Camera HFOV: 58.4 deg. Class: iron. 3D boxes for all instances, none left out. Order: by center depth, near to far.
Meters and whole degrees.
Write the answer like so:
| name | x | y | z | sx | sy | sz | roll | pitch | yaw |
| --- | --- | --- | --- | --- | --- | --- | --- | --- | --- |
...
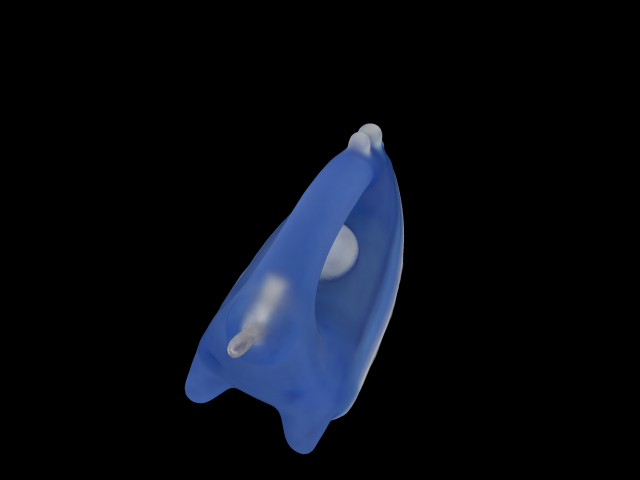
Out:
| name | x | y | z | sx | sy | sz | roll | pitch | yaw |
| --- | --- | --- | --- | --- | --- | --- | --- | --- | --- |
| iron | 0.004 | 0.001 | 0.400 | 0.118 | 0.141 | 0.258 | 21 | 62 | 12 |
